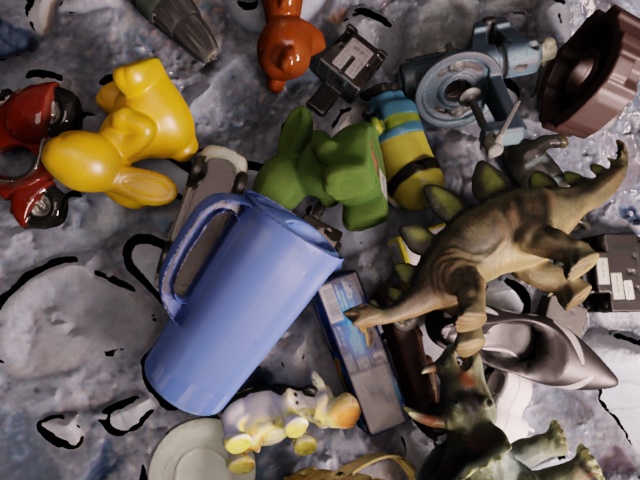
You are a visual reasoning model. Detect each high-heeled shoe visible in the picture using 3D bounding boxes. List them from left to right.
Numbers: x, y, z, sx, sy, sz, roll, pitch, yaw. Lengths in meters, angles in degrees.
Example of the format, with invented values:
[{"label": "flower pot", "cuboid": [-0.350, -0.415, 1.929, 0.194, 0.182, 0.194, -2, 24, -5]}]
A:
[{"label": "high-heeled shoe", "cuboid": [0.252, 0.135, 0.659, 0.249, 0.145, 0.086, 18, 93, 15]}]

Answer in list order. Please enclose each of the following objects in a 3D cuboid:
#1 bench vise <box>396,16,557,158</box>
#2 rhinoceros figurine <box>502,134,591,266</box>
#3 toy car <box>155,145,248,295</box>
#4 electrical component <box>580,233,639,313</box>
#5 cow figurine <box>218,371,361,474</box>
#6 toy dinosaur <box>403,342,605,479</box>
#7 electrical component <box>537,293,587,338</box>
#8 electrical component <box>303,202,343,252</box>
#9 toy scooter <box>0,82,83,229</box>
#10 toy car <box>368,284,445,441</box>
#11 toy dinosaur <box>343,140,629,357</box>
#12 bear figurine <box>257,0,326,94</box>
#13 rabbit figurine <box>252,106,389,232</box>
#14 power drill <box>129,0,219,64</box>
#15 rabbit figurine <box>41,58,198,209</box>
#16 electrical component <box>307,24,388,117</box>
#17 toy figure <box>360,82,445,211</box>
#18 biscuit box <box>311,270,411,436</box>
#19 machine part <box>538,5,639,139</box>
[{"label": "bench vise", "cuboid": [0.225, -0.200, 0.723, 0.224, 0.128, 0.241, -3, 49, -3]}, {"label": "rhinoceros figurine", "cuboid": [0.325, -0.058, 0.764, 0.112, 0.073, 0.190, -21, 85, -14]}, {"label": "toy car", "cuboid": [-0.148, -0.023, 0.682, 0.073, 0.056, 0.201, 19, 79, -13]}, {"label": "electrical component", "cuboid": [0.430, 0.048, 0.774, 0.134, 0.058, 0.115, 2, 79, -10]}, {"label": "cow figurine", "cuboid": [-0.039, 0.208, 0.652, 0.167, 0.098, 0.068, -14, 123, -10]}, {"label": "toy dinosaur", "cuboid": [0.211, 0.316, 0.620, 0.192, 0.131, 0.404, -15, 112, 3]}, {"label": "electrical component", "cuboid": [0.336, 0.111, 0.753, 0.078, 0.045, 0.102, 27, 78, -4]}, {"label": "electrical component", "cuboid": [-0.001, -0.002, 0.721, 0.063, 0.021, 0.094, 25, 77, -6]}, {"label": "toy scooter", "cuboid": [-0.369, -0.107, 0.647, 0.135, 0.075, 0.183, 7, 85, -8]}, {"label": "toy car", "cuboid": [0.115, 0.150, 0.673, 0.053, 0.089, 0.202, -21, 95, -17]}, {"label": "toy dinosaur", "cuboid": [0.230, -0.009, 0.639, 0.471, 0.105, 0.199, -21, 51, -17]}, {"label": "bear figurine", "cuboid": [-0.028, -0.304, 0.717, 0.132, 0.120, 0.195, -11, 85, -15]}, {"label": "rabbit figurine", "cuboid": [-0.011, -0.091, 0.681, 0.170, 0.121, 0.159, -11, 66, 17]}, {"label": "power drill", "cuboid": [-0.171, -0.377, 0.710, 0.232, 0.086, 0.207, 40, 99, 3]}, {"label": "rabbit figurine", "cuboid": [-0.241, -0.110, 0.644, 0.173, 0.122, 0.162, -43, 119, -37]}, {"label": "electrical component", "cuboid": [0.029, -0.232, 0.751, 0.075, 0.048, 0.119, 41, 75, -1]}, {"label": "toy figure", "cuboid": [0.109, -0.126, 0.727, 0.082, 0.089, 0.180, -15, 86, -4]}, {"label": "biscuit box", "cuboid": [0.047, 0.140, 0.687, 0.059, 0.063, 0.202, -19, 84, -12]}, {"label": "machine part", "cuboid": [0.378, -0.228, 0.748, 0.056, 0.179, 0.179, 20, 78, -9]}]
